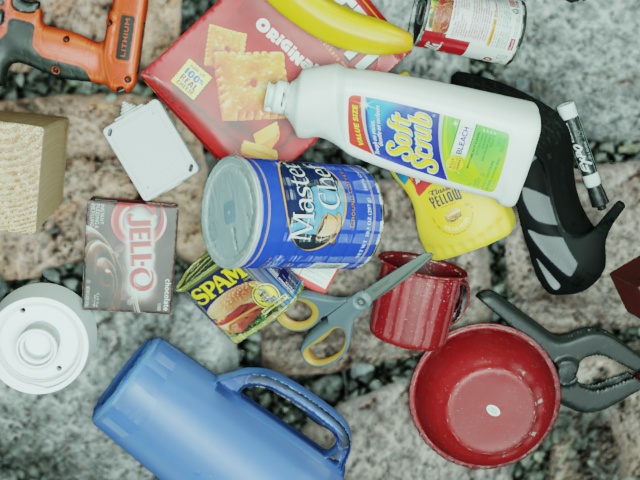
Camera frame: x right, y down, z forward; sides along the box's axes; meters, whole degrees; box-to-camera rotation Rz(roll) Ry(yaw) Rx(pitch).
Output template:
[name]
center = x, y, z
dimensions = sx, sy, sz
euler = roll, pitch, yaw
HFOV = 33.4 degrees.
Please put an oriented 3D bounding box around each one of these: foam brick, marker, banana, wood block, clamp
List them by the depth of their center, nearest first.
[wood block]
center = -0.284, -0.067, 0.961
dimensions = 0.090, 0.206, 0.091
euler = 5, 98, -8
[banana]
center = -0.005, -0.224, 0.977
dimensions = 0.197, 0.037, 0.070
euler = 40, 128, -16
[marker]
center = 0.278, -0.087, 1.125
dimensions = 0.020, 0.020, 0.121
euler = -23, 102, -3
[foam brick]
center = 0.352, 0.052, 1.128
dimensions = 0.053, 0.078, 0.051
euler = -29, 102, 0
[clamp]
center = 0.255, 0.148, 1.151
dimensions = 0.210, 0.036, 0.164
euler = 9, 99, -5

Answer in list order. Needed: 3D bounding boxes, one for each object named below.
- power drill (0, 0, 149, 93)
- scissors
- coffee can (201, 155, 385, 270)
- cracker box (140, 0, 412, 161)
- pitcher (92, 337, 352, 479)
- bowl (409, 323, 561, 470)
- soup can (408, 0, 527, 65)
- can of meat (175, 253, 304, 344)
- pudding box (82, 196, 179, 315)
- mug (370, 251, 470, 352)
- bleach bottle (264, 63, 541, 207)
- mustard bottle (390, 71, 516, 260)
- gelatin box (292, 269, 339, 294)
[power drill]
center = -0.260, -0.220, 1.017
dimensions = 0.187, 0.057, 0.184
euler = 7, 102, -6
[scissors]
center = 0.023, 0.053, 1.067
dimensions = 0.096, 0.016, 0.202
euler = 36, 127, 2
[coffee can]
center = -0.026, -0.023, 0.995
dimensions = 0.140, 0.103, 0.103
euler = 1, 100, -34
[cracker box]
center = -0.043, -0.173, 1.043
dimensions = 0.213, 0.072, 0.164
euler = -43, 102, 0
[pitcher]
center = -0.097, 0.201, 1.071
dimensions = 0.242, 0.145, 0.149
euler = 39, 58, -8
[bowl]
center = 0.174, 0.170, 1.108
dimensions = 0.162, 0.055, 0.162
euler = 0, 99, 1
[soup can]
center = 0.146, -0.217, 1.063
dimensions = 0.102, 0.068, 0.068
euler = 10, 98, -9
[can of meat]
center = -0.079, 0.045, 1.069
dimensions = 0.102, 0.057, 0.084
euler = -34, 107, 30
[pudding box]
center = -0.190, 0.016, 1.072
dimensions = 0.090, 0.039, 0.113
euler = 4, 98, -8
[mug]
center = 0.107, 0.064, 1.099
dimensions = 0.117, 0.093, 0.081
euler = 2, 105, -37
[bleach bottle]
center = 0.071, -0.104, 0.999
dimensions = 0.250, 0.068, 0.103
euler = 11, 124, -3
[mustard bottle]
center = 0.119, -0.080, 1.080
dimensions = 0.096, 0.058, 0.191
euler = -21, 101, 27
[gelatin box]
center = -0.007, 0.001, 1.098
dimensions = 0.073, 0.030, 0.089
euler = 28, 96, -9
